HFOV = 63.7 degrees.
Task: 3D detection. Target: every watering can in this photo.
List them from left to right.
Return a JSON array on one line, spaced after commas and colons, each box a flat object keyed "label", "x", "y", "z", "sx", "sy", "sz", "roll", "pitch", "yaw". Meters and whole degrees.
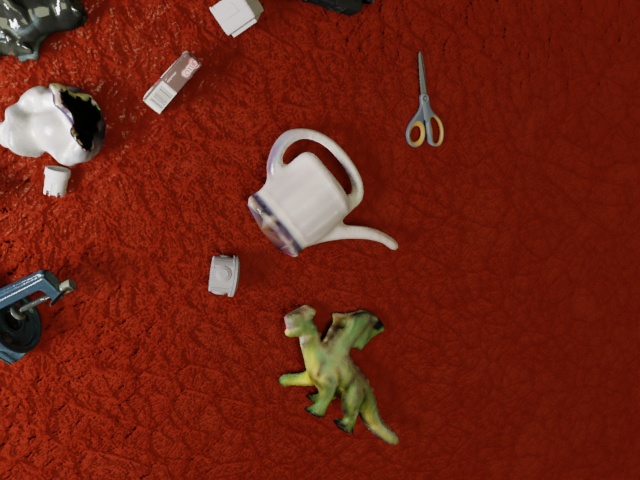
[{"label": "watering can", "x": 0.003, "y": -0.051, "z": 1.023, "sx": 0.225, "sy": 0.105, "sz": 0.343, "roll": -40, "pitch": 112, "yaw": -6}]

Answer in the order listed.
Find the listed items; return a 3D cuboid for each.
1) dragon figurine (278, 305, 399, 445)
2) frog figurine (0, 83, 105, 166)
[{"label": "dragon figurine", "x": 0.069, "y": 0.274, "z": 1.127, "sx": 0.406, "sy": 0.122, "sz": 0.244, "roll": 32, "pitch": 83, "yaw": -25}, {"label": "frog figurine", "x": -0.445, "y": -0.183, "z": 0.854, "sx": 0.158, "sy": 0.125, "sz": 0.135, "roll": -16, "pitch": 122, "yaw": 23}]
